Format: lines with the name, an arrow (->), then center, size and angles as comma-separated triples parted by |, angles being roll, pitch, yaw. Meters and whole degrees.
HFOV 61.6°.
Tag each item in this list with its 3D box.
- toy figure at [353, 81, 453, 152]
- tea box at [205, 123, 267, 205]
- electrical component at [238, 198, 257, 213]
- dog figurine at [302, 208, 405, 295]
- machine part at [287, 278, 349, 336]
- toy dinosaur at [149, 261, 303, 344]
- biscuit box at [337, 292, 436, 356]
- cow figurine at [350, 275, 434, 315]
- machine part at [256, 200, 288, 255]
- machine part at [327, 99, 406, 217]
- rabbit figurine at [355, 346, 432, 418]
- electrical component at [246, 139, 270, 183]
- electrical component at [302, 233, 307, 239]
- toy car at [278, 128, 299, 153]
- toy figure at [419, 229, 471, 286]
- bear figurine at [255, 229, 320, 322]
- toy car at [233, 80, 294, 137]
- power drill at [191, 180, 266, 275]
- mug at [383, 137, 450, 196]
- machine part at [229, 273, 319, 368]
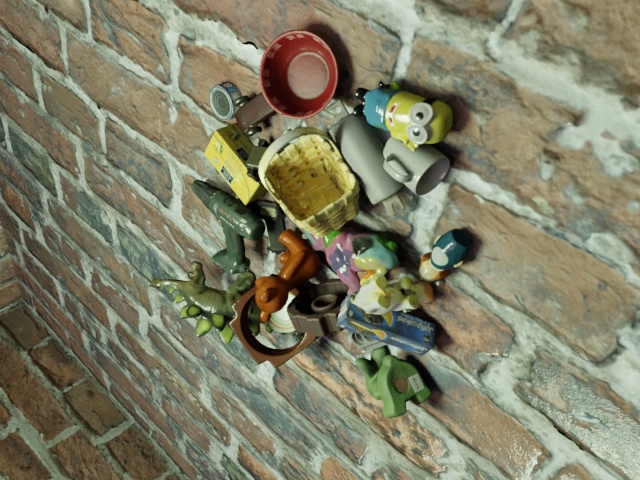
toy figure -> 0.143, -0.221, 0.923 | 0.180, 0.089, 0.082 | 30, 147, 39
tea box -> -0.192, -0.182, 1.290 | 0.169, 0.068, 0.098 | 49, 139, 7
electrical component -> -0.199, -0.072, 1.386 | 0.075, 0.048, 0.119 | 38, 138, 20
dog figurine -> 0.057, -0.001, 1.134 | 0.219, 0.108, 0.191 | 54, 141, 6
machine part -> 0.015, 0.153, 1.229 | 0.180, 0.179, 0.056 | 5, 121, 43
toy dinosaur -> -0.251, 0.185, 1.493 | 0.472, 0.198, 0.105 | 12, 143, 0
biscuit box -> 0.141, 0.178, 1.125 | 0.203, 0.059, 0.062 | 20, 147, -7
cow figurine -> 0.147, 0.116, 1.077 | 0.098, 0.167, 0.068 | -34, 60, 49
machine part -> -0.118, -0.032, 1.340 | 0.084, 0.039, 0.138 | 4, 116, 34
machine part -> 0.091, -0.157, 1.018 | 0.079, 0.079, 0.243 | -28, 93, 50
rabbit figurine -> 0.148, 0.333, 1.259 | 0.159, 0.121, 0.170 | 56, 155, 4
electrical component -> -0.129, -0.181, 1.208 | 0.078, 0.102, 0.045 | 7, 162, 15
electrical component -> -0.003, -0.004, 1.254 | 0.094, 0.021, 0.063 | -17, 103, 48
toy car -> -0.058, -0.147, 1.190 | 0.074, 0.056, 0.201 | 25, 133, 24
toy figure -> 0.229, 0.037, 1.027 | 0.154, 0.058, 0.064 | 120, 148, -49
bear figurine -> -0.095, 0.086, 1.261 | 0.132, 0.196, 0.120 | 36, 149, 27
toy car -> -0.112, -0.291, 1.150 | 0.202, 0.053, 0.089 | -21, 96, 45
power drill -> -0.237, -0.028, 1.365 | 0.232, 0.086, 0.207 | 28, 126, 26
mug -> 0.155, -0.137, 0.951 | 0.107, 0.109, 0.080 | 49, 146, 31
machine part -> -0.112, 0.202, 1.371 | 0.201, 0.201, 0.087 | 53, -177, 3
